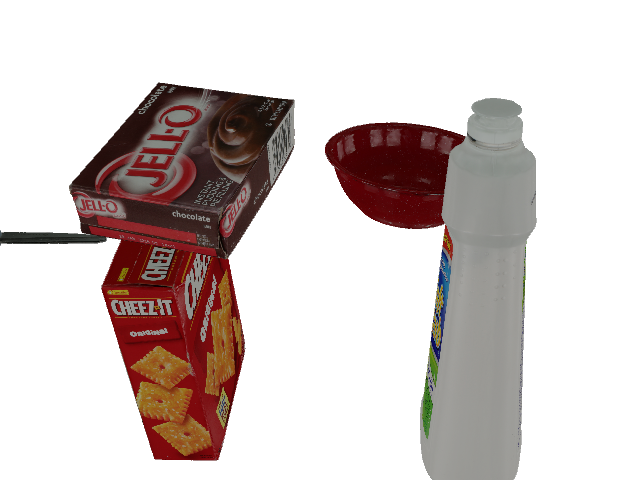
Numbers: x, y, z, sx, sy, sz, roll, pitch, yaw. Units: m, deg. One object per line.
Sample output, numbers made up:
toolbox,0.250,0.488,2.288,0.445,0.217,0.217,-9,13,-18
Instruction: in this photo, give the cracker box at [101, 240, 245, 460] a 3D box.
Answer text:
cracker box,-0.125,0.070,0.976,0.072,0.214,0.164,0,38,8

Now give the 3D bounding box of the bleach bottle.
bleach bottle,0.100,0.030,0.665,0.068,0.251,0.102,2,30,5

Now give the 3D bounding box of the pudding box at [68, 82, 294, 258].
pudding box,-0.073,-0.042,0.601,0.090,0.039,0.113,10,39,17

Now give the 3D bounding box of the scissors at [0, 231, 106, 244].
scissors,-0.287,0.004,0.876,0.202,0.016,0.096,7,24,6

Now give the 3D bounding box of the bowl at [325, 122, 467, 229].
bowl,0.083,-0.055,0.992,0.162,0.055,0.162,4,27,-2
